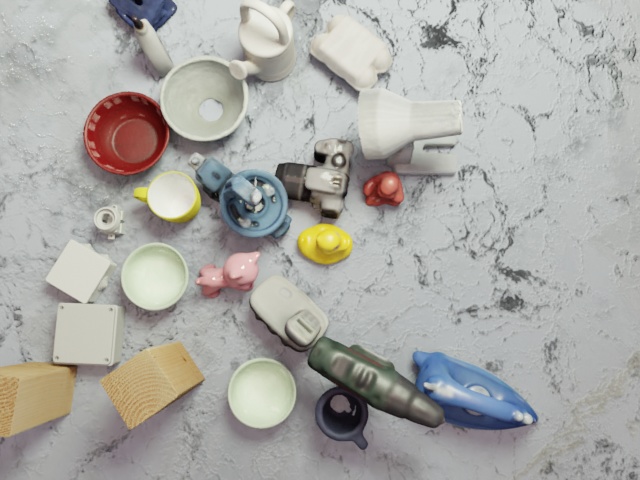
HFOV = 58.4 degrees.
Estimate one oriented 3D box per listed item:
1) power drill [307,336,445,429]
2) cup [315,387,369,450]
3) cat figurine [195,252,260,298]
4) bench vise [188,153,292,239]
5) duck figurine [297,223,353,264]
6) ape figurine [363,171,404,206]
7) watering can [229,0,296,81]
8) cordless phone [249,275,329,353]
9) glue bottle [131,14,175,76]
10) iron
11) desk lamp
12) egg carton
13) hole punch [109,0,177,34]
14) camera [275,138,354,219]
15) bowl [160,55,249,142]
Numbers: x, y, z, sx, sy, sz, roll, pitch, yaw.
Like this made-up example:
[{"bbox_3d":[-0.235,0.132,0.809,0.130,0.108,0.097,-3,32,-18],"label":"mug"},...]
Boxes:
[{"bbox_3d":[0.089,0.234,0.964,0.229,0.208,0.076,26,84,3],"label":"power drill"},{"bbox_3d":[0.046,0.311,1.012,0.092,0.095,0.118,-35,84,-4],"label":"cup"},{"bbox_3d":[-0.162,0.062,1.030,0.128,0.118,0.067,-14,83,-2],"label":"cat figurine"},{"bbox_3d":[-0.151,-0.078,0.995,0.207,0.220,0.121,18,83,2],"label":"bench vise"},{"bbox_3d":[0.010,0.004,1.053,0.104,0.086,0.077,5,83,1],"label":"duck figurine"},{"bbox_3d":[0.123,-0.096,1.063,0.078,0.092,0.076,37,85,4],"label":"ape figurine"},{"bbox_3d":[-0.100,-0.366,1.043,0.101,0.194,0.173,11,83,2],"label":"watering can"},{"bbox_3d":[-0.057,0.128,0.988,0.147,0.185,0.094,39,85,5],"label":"cordless phone"},{"bbox_3d":[-0.314,-0.368,1.053,0.037,0.173,0.078,-26,84,-3],"label":"glue bottle"},{"bbox_3d":[0.278,0.280,0.993,0.258,0.141,0.119,18,83,2],"label":"iron"},{"bbox_3d":[0.161,-0.192,1.013,0.203,0.213,0.118,0,83,0],"label":"desk lamp"},{"bbox_3d":[0.061,-0.361,1.106,0.150,0.069,0.107,38,85,4],"label":"egg carton"},{"bbox_3d":[-0.346,-0.463,1.106,0.108,0.091,0.101,40,85,5],"label":"hole punch"},{"bbox_3d":[-0.013,-0.122,1.061,0.137,0.101,0.143,9,83,1],"label":"camera"},{"bbox_3d":[-0.213,-0.259,1.090,0.167,0.075,0.167,0,83,0],"label":"bowl"}]
